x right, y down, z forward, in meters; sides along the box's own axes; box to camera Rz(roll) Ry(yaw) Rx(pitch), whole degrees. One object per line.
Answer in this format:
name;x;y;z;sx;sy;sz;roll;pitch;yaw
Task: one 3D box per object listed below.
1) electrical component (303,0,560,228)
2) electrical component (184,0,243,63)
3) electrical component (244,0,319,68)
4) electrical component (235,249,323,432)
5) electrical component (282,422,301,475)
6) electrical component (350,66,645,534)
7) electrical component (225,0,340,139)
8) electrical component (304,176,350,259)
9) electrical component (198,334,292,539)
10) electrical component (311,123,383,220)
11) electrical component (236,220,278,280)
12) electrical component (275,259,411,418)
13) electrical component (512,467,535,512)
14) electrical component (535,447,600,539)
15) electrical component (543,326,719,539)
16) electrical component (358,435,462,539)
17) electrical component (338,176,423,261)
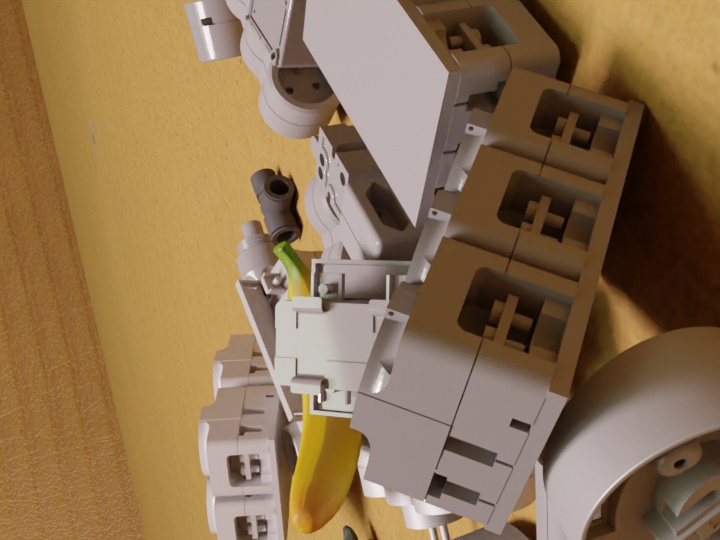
electrical component;0.031;-0.107;0.514;0.089;0.062;0.150;100;151;-46
electrical component;-0.108;-0.193;0.855;0.055;0.055;0.047;-155;52;-66
electrical component;-0.025;-0.175;0.637;0.061;0.061;0.096;-120;34;-42
electrical component;-0.031;0.048;0.769;0.063;0.079;0.121;-54;47;36
electrical component;-0.027;0.134;0.828;0.066;0.055;0.048;148;109;-69
electrical component;0.051;0.005;0.403;0.089;0.062;0.150;102;-169;-48
electrical component;-0.056;-0.152;0.739;0.073;0.052;0.138;127;128;-65
electrical component;0.000;0.000;0.677;0.074;0.052;0.138;157;100;-70
electrical component;-0.092;0.139;0.901;0.186;0.060;0.105;-91;-2;-67
electrical component;0.009;-0.058;0.611;0.048;0.055;0.066;98;152;-44
electrical component;-0.085;-0.012;0.916;0.043;0.043;0.062;114;141;-59
electrical component;0.025;0.035;0.507;0.121;0.063;0.078;2;92;26
electrical component;0.068;0.086;0.543;0.055;0.055;0.047;-129;36;-51
electrical component;0.101;0.117;0.484;0.043;0.043;0.081;-142;44;-61
electrical component;0.112;0.069;0.350;0.064;0.099;0.099;-121;26;-55
electrical component;0.041;0.132;0.643;0.138;0.052;0.073;165;93;-70
electrical component;0.026;-0.010;0.579;0.076;0.066;0.047;99;151;-46
